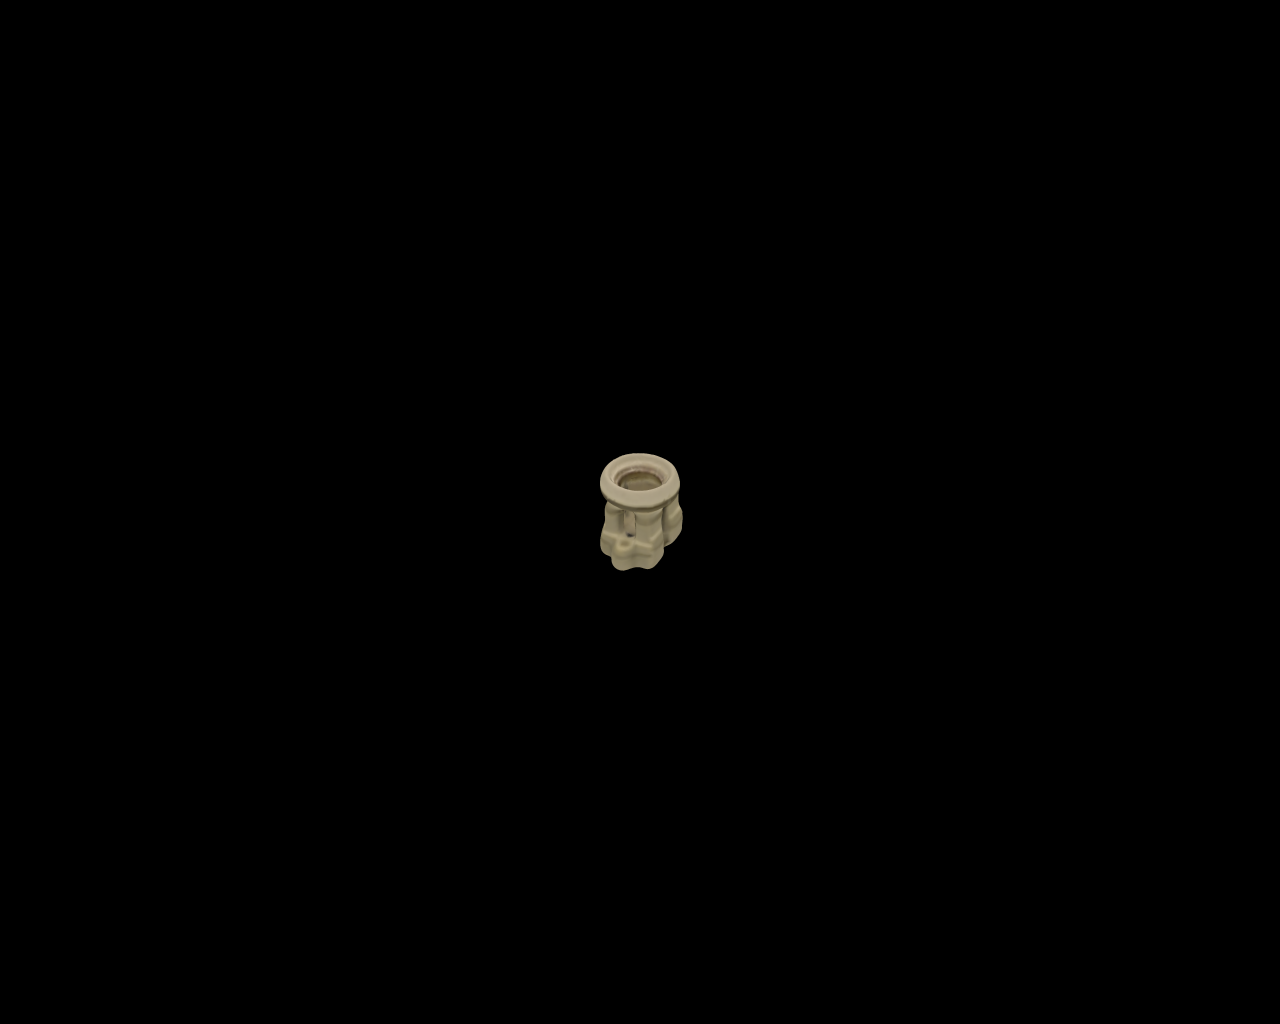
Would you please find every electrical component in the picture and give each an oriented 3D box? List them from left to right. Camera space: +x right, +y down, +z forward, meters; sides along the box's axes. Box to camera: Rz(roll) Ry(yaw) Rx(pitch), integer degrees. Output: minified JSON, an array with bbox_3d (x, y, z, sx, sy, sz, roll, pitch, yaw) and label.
[{"bbox_3d":[0.001,-0.003,0.650,0.048,0.055,0.066,17,42,21],"label":"electrical component"}]
